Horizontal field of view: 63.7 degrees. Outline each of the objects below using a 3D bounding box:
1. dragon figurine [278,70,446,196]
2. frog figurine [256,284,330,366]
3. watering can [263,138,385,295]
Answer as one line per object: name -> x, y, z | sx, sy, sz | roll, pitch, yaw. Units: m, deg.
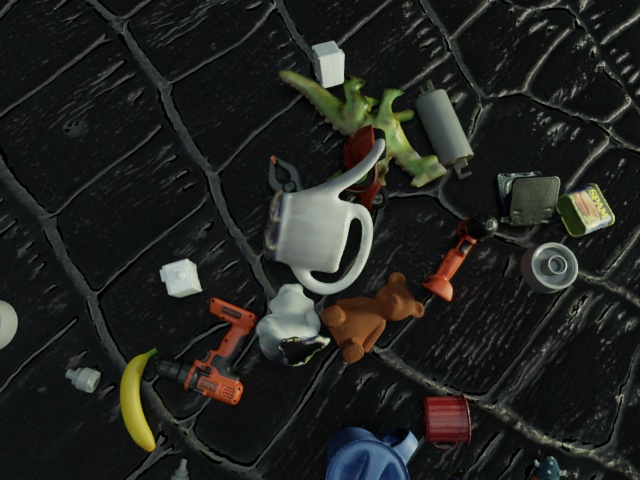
dragon figurine -> 0.081, -0.222, 1.143 | 0.410, 0.244, 0.121 | 14, -5, 3
frog figurine -> -0.066, 0.169, 1.047 | 0.138, 0.120, 0.163 | -7, 42, -22
watering can -> 0.003, -0.053, 1.046 | 0.224, 0.343, 0.105 | 11, 17, -2
